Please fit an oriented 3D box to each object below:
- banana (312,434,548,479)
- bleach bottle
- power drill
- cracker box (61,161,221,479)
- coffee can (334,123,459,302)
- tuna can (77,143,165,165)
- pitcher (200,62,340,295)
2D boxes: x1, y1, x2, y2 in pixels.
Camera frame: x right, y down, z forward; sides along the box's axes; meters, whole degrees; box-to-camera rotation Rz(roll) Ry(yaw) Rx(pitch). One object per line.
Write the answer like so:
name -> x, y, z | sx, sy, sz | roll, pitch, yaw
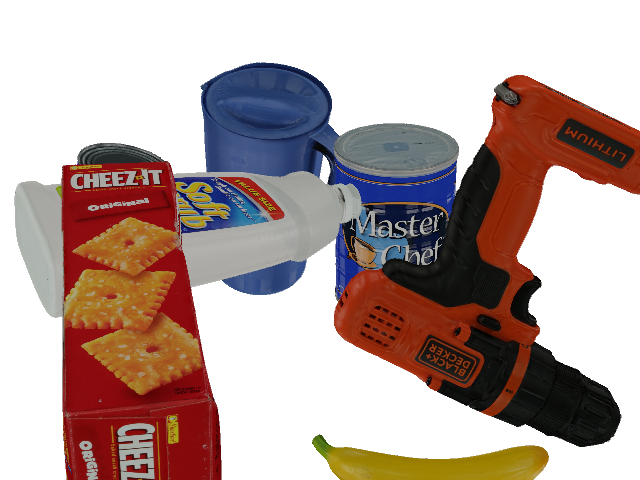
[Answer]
banana -> 0.093, 0.184, 0.859 | 0.197, 0.037, 0.069 | 6, 38, -5
bleach bottle -> -0.089, -0.014, 0.790 | 0.250, 0.068, 0.103 | -12, 45, -26
power drill -> 0.125, 0.015, 0.612 | 0.184, 0.188, 0.057 | 25, 13, -9
cracker box -> -0.099, 0.078, 0.575 | 0.072, 0.164, 0.214 | -4, 34, -10
coffee can -> 0.063, -0.016, 0.905 | 0.103, 0.140, 0.103 | -1, 27, 0
tuna can -> -0.179, -0.054, 0.967 | 0.086, 0.034, 0.086 | 13, 27, -7
pitcher -> -0.053, -0.054, 1.147 | 0.145, 0.243, 0.149 | -4, 43, -10
